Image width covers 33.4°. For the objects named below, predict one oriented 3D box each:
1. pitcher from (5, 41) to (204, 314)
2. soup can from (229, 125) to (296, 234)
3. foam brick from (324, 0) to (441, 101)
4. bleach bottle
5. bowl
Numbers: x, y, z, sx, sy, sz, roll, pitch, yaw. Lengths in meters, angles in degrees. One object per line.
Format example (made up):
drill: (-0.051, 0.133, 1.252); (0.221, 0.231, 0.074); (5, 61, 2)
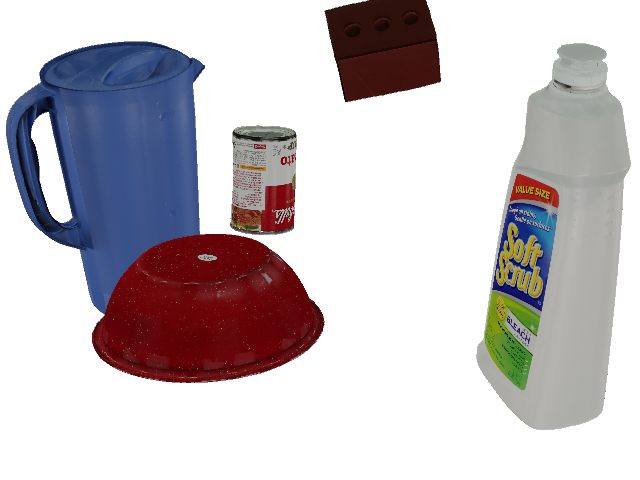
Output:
pitcher: (-0.181, -0.049, 0.972); (0.149, 0.243, 0.145); (2, 28, 7)
soup can: (-0.060, -0.064, 1.110); (0.068, 0.102, 0.068); (2, 17, -1)
foam brick: (0.048, -0.146, 0.806); (0.078, 0.053, 0.051); (-12, -34, 2)
bleach bottle: (0.150, -0.005, 0.683); (0.068, 0.251, 0.103); (-10, 32, -14)
bowl: (-0.078, 0.037, 0.736); (0.162, 0.055, 0.162); (-2, 21, 0)
